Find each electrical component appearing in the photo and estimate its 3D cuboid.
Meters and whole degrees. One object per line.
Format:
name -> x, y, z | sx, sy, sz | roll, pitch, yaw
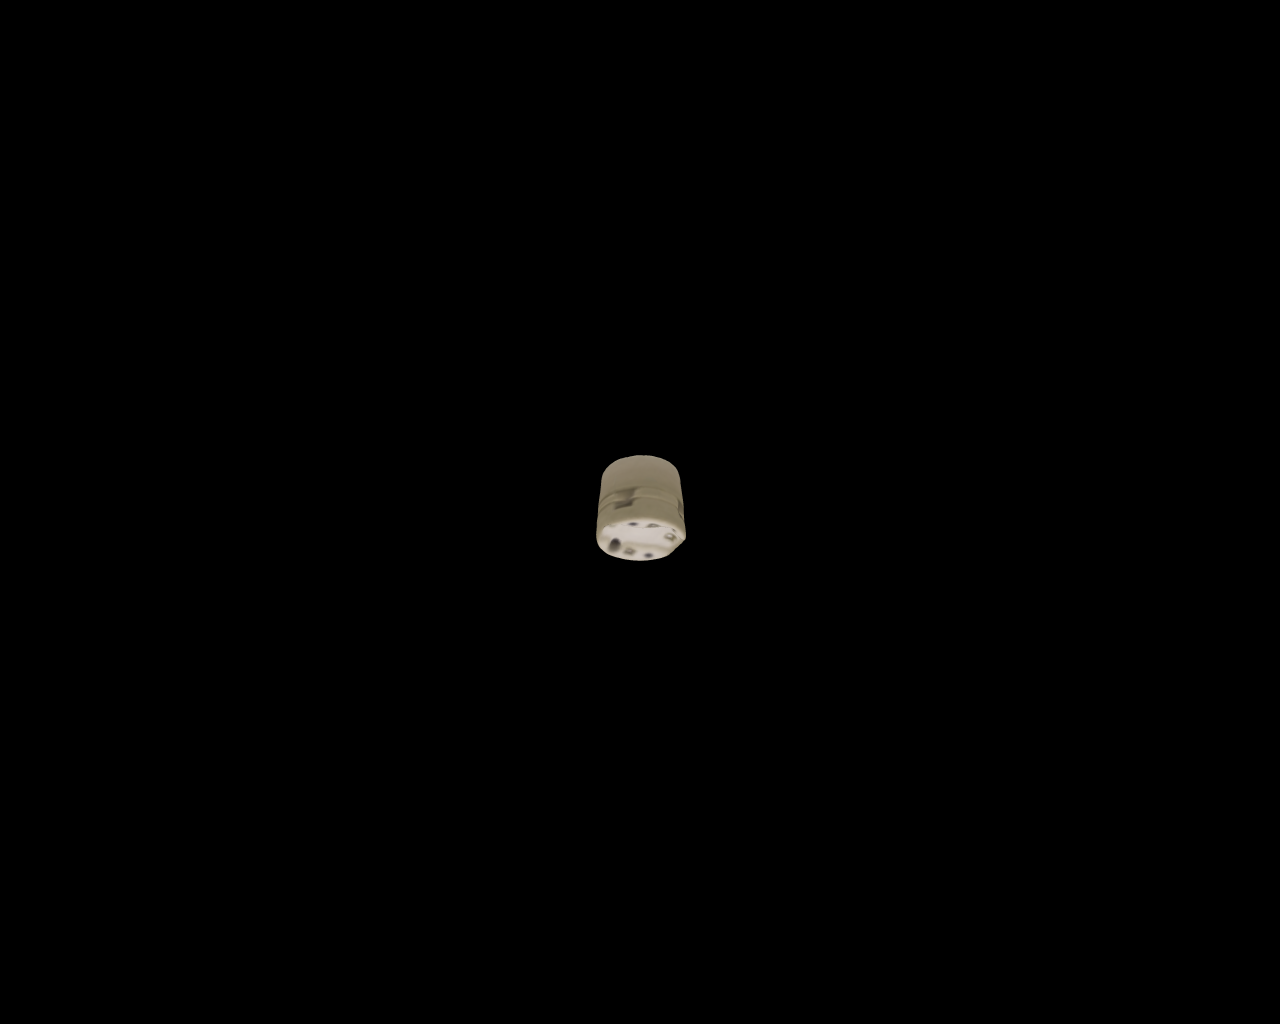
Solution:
electrical component -> 0.001, -0.003, 0.650 | 0.055, 0.047, 0.055 | 0, -31, 0
